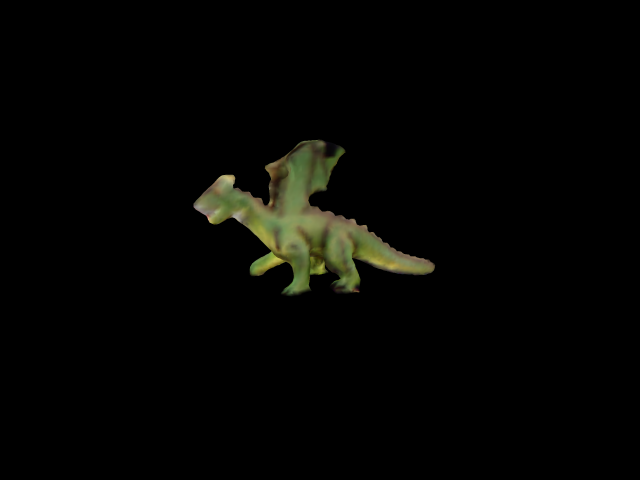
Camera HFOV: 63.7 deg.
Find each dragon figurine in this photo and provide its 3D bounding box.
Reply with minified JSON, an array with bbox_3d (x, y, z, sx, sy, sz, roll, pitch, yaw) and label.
[{"bbox_3d":[0.003,-0.043,0.850,0.411,0.240,0.123,-4,12,-16],"label":"dragon figurine"}]
